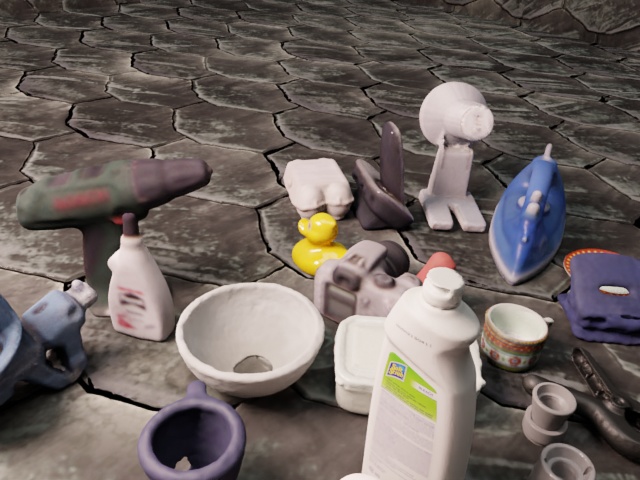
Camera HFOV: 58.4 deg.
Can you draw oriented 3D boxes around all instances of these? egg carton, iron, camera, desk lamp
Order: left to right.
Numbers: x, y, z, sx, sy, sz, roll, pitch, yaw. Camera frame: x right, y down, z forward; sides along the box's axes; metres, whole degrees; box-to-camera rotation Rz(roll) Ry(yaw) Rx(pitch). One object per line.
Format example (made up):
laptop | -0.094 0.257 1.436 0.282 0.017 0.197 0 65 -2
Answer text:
egg carton | -0.006 -0.092 1.015 0.107 0.069 0.150 -6 34 -14
camera | 0.082 0.051 0.770 0.142 0.101 0.137 22 37 26
desk lamp | 0.242 -0.154 1.004 0.118 0.214 0.203 1 33 -4
iron | 0.343 -0.051 0.920 0.118 0.141 0.259 15 34 17

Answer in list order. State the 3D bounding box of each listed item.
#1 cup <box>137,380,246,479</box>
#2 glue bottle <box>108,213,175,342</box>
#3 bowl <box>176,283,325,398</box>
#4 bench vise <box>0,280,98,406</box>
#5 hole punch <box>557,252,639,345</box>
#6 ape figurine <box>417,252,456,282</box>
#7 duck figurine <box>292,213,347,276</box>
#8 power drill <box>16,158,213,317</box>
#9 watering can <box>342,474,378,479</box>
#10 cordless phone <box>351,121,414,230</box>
cup | -0.114 0.198 0.525 0.092 0.095 0.117 -2 33 -9
glue bottle | -0.219 0.043 0.684 0.078 0.173 0.037 9 33 8
bowl | -0.079 0.125 0.662 0.167 0.075 0.167 3 33 -2
bench vise | -0.336 0.077 0.575 0.121 0.220 0.208 14 34 16
hole punch | 0.391 0.078 0.771 0.108 0.091 0.101 4 33 1
ape figurine | 0.158 0.059 0.774 0.075 0.092 0.078 29 40 34
duck figurine | 0.008 0.003 0.852 0.104 0.086 0.078 22 37 26
power drill | -0.248 -0.007 0.726 0.230 0.208 0.075 -2 33 -9
watering can | 0.031 0.241 0.382 0.100 0.194 0.173 19 36 22
cordless phone | 0.108 -0.122 0.966 0.094 0.185 0.147 -7 34 -15
